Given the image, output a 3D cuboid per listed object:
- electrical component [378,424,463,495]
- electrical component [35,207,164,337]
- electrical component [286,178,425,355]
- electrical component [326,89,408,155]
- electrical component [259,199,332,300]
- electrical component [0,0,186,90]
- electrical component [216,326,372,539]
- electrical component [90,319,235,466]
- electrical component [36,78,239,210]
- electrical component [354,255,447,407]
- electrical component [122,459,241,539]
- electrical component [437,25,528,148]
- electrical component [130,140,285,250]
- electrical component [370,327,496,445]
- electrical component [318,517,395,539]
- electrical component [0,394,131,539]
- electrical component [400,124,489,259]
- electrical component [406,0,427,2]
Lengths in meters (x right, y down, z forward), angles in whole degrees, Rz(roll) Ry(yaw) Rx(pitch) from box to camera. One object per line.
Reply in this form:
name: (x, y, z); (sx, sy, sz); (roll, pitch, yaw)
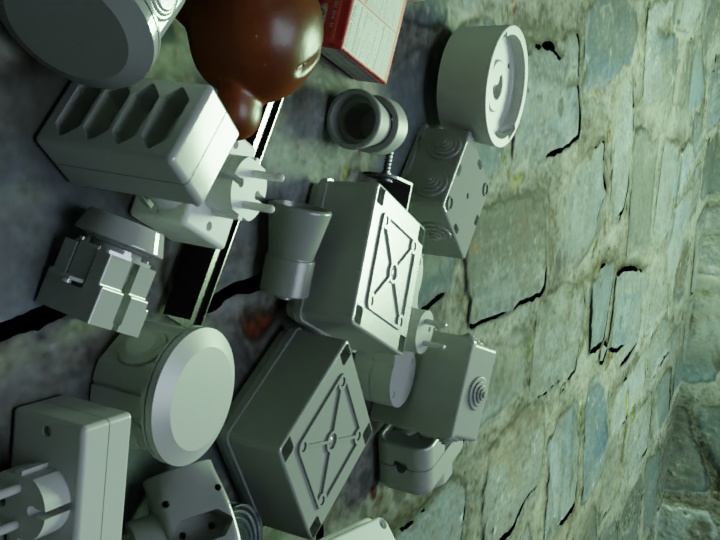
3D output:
electrical component: (0.058, 0.164, 1.005); (0.095, 0.054, 0.059); (-40, 135, -53)
electrical component: (-0.132, 0.000, 0.560); (0.066, 0.048, 0.055); (29, 81, -64)
electrical component: (0.000, 0.000, 0.810); (0.109, 0.056, 0.108); (38, 60, -62)
electrical component: (0.007, -0.110, 0.804); (0.055, 0.045, 0.045); (-1, 101, -64)
electrical component: (-0.047, -0.012, 0.737); (0.044, 0.044, 0.065); (-7, 110, -64)
electrical component: (-0.122, -0.127, 0.491); (0.080, 0.080, 0.051); (70, 33, -47)
electrical component: (-0.044, 0.117, 0.772); (0.108, 0.056, 0.108); (-57, 147, -39)
electrical component: (-0.112, 0.069, 0.620); (0.080, 0.051, 0.080); (-35, 130, -56)
electrical component: (-0.105, -0.056, 0.549); (0.047, 0.083, 0.075); (-67, 152, -25)
electrical component: (0.038, 0.049, 0.895); (0.052, 0.074, 0.138); (-24, 120, -60)
electrical component: (-0.115, 0.162, 0.642); (0.079, 0.043, 0.077); (-14, 77, -25)
electrical component: (0.104, -0.167, 0.966); (0.108, 0.060, 0.108); (-35, 130, -56)
electrical component: (-0.079, -0.049, 0.613); (0.047, 0.077, 0.065); (39, 64, -62)
electrical component: (0.066, 0.100, 0.947); (0.048, 0.100, 0.099); (22, 80, -51)
electrical component: (-0.016, 0.231, 0.771); (0.113, 0.057, 0.078); (-7, 66, -55)
electrical component: (-0.160, 0.114, 0.542); (0.076, 0.047, 0.083); (-11, 109, -63)
electrical component: (0.075, -0.068, 0.954); (0.099, 0.048, 0.099); (-68, 151, -27)
electrical component: (0.065, -0.258, 0.857); (0.138, 0.052, 0.073); (-63, 151, -31)
